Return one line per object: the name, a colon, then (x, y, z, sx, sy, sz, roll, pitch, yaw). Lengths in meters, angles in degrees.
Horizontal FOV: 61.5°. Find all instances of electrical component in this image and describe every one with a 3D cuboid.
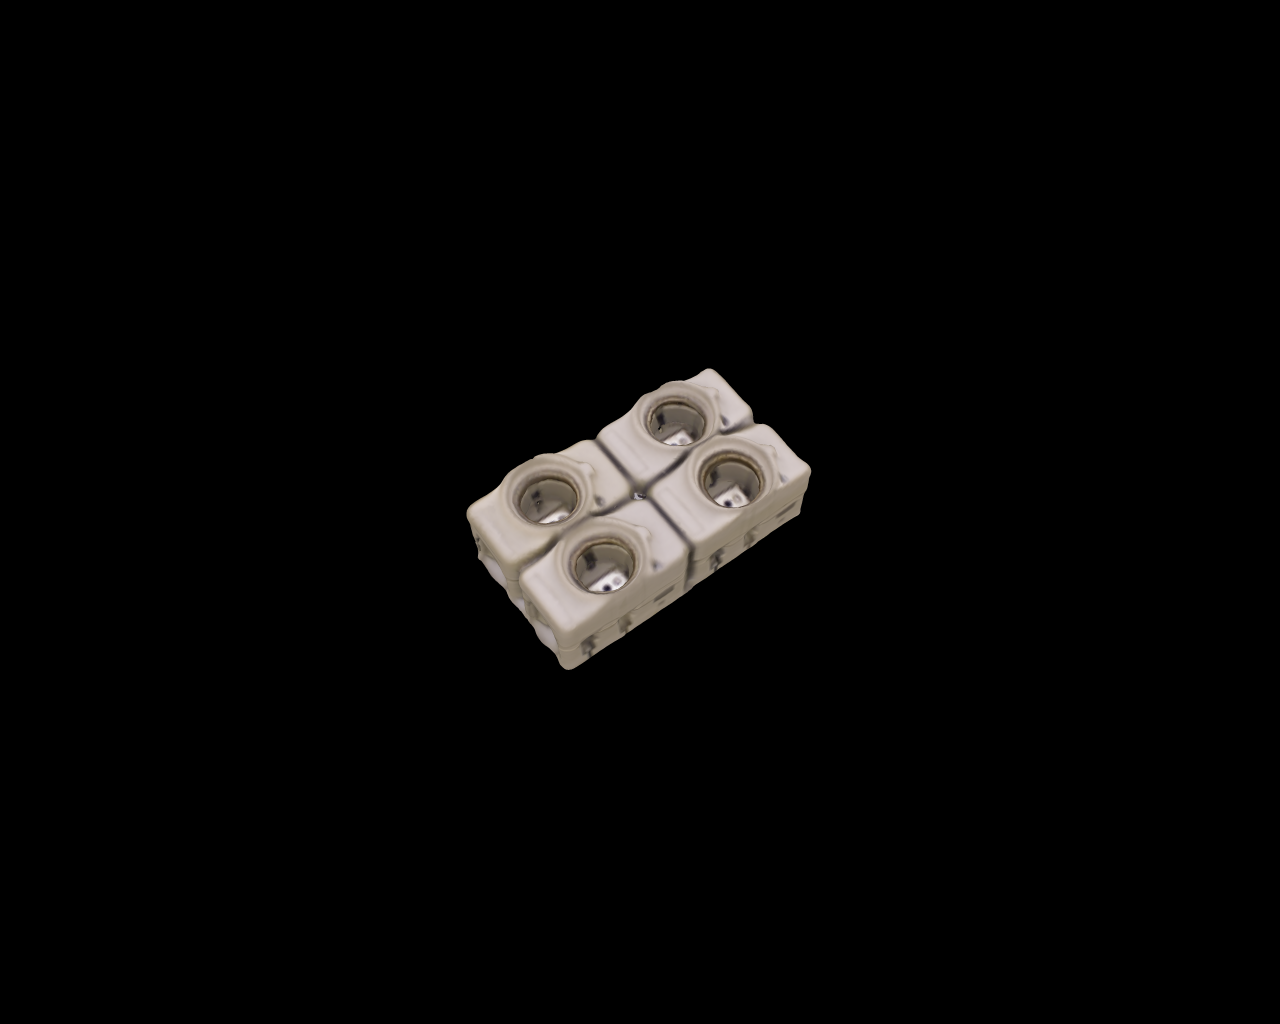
electrical component: (0.001, -0.003, 0.650, 0.186, 0.105, 0.060, -32, -26, -18)
